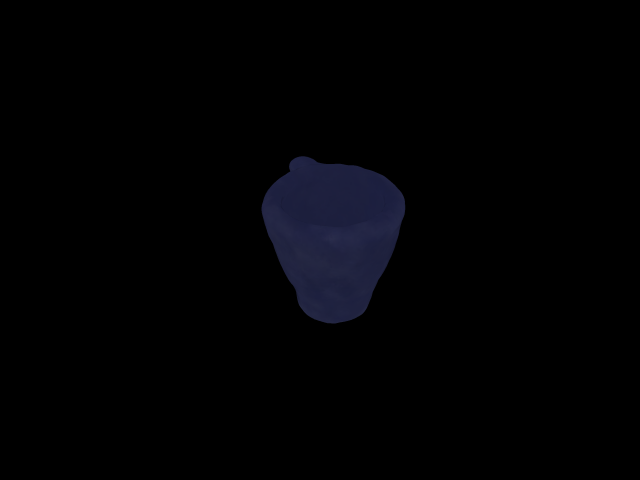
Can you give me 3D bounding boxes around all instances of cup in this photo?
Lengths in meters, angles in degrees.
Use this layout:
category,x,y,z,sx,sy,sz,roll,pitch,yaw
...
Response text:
category,x,y,z,sx,sy,sz,roll,pitch,yaw
cup,0.004,0.001,0.400,0.092,0.095,0.117,-13,38,-18
